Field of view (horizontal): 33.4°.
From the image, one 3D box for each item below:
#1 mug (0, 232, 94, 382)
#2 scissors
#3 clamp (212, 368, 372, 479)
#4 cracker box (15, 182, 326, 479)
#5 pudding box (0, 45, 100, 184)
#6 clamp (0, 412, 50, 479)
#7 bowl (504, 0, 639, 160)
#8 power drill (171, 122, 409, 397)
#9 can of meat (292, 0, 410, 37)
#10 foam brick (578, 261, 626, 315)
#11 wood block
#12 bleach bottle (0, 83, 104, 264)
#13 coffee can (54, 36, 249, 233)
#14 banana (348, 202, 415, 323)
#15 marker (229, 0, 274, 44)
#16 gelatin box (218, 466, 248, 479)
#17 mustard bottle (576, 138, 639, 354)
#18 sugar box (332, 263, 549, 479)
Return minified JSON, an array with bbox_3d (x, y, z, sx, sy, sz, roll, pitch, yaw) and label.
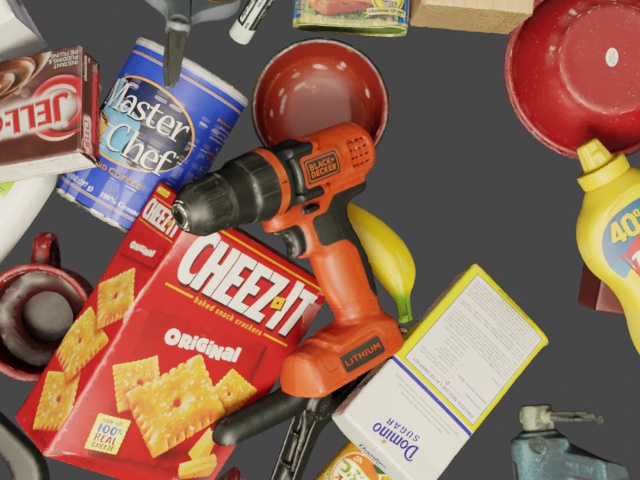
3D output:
[{"bbox_3d":[-0.224,0.052,0.871,0.093,0.081,0.117,-1,91,-2],"label":"mug"},{"bbox_3d":[-0.094,-0.169,0.840,0.096,0.202,0.016,0,129,-23],"label":"scissors"},{"bbox_3d":[-0.015,0.129,0.872,0.039,0.120,0.171,24,74,36],"label":"clamp"},{"bbox_3d":[-0.109,0.088,0.840,0.164,0.072,0.214,32,90,-42],"label":"cracker box"},{"bbox_3d":[-0.226,-0.094,0.823,0.114,0.039,0.090,-10,68,15],"label":"pudding box"},{"bbox_3d":[-0.276,0.240,0.894,0.164,0.036,0.210,-20,89,-2],"label":"clamp"},{"bbox_3d":[0.240,-0.148,0.899,0.162,0.055,0.162,0,90,-2],"label":"bowl"},{"bbox_3d":[-0.014,0.018,0.798,0.184,0.057,0.187,-24,106,-37],"label":"power drill"},{"bbox_3d":[0.027,-0.216,0.888,0.102,0.057,0.084,3,93,2],"label":"can of meat"},{"bbox_3d":[0.256,0.023,0.903,0.053,0.051,0.078,10,90,-4],"label":"foam brick"},{"bbox_3d":[0.130,-0.283,0.875,0.090,0.091,0.206,5,91,-2],"label":"wood block"},{"bbox_3d":[-0.269,-0.038,0.877,0.102,0.068,0.251,43,87,7],"label":"bleach bottle"},{"bbox_3d":[-0.135,-0.078,0.862,0.103,0.103,0.140,29,90,-2],"label":"coffee can"},{"bbox_3d":[0.005,-0.009,0.891,0.198,0.037,0.069,30,48,3],"label":"banana"},{"bbox_3d":[-0.038,-0.211,0.873,0.020,0.020,0.121,37,125,-2],"label":"marker"},{"bbox_3d":[-0.053,0.236,0.884,0.030,0.073,0.089,-42,93,0],"label":"gelatin box"},{"bbox_3d":[0.260,0.005,0.847,0.096,0.058,0.191,-32,93,-3],"label":"mustard bottle"},{"bbox_3d":[0.099,0.113,0.875,0.093,0.048,0.176,46,70,-1],"label":"sugar box"}]
